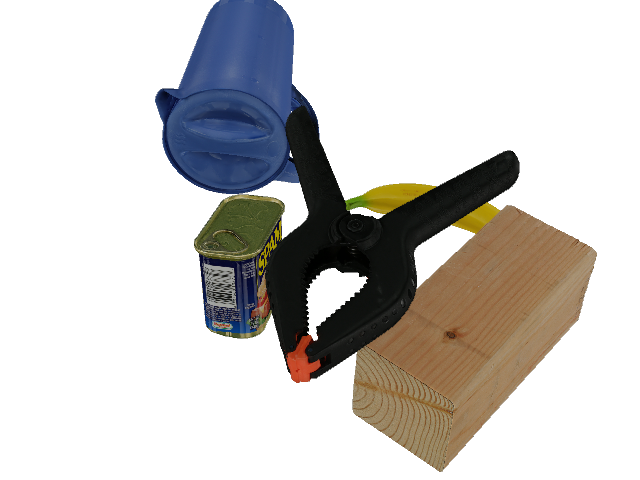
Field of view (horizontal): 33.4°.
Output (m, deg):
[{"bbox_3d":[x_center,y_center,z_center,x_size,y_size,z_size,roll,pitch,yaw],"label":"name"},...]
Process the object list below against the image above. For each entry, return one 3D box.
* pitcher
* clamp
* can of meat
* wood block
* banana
[{"bbox_3d":[-0.082,-0.168,1.184,0.145,0.149,0.242,-8,39,11],"label":"pitcher"},{"bbox_3d":[0.015,-0.005,0.683,0.165,0.209,0.036,19,-35,21],"label":"clamp"},{"bbox_3d":[-0.065,0.022,0.905,0.057,0.084,0.102,6,31,12],"label":"can of meat"},{"bbox_3d":[0.125,0.072,0.861,0.091,0.090,0.205,31,51,27],"label":"wood block"},{"bbox_3d":[0.127,-0.030,1.149,0.198,0.037,0.069,11,40,26],"label":"banana"}]
